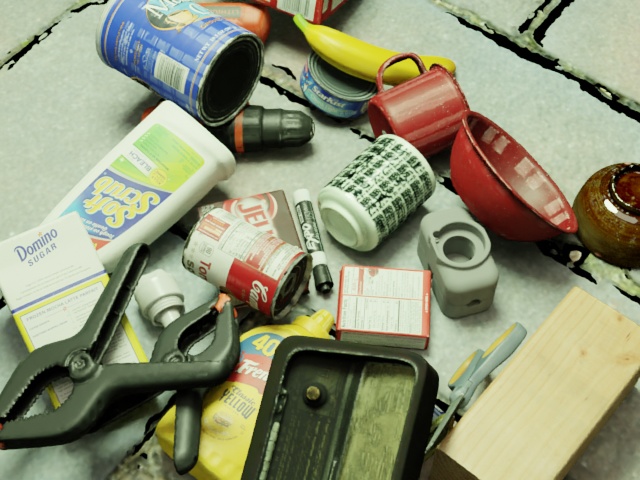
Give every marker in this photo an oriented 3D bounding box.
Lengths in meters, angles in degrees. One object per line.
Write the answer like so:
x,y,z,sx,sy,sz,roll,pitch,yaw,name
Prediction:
-0.007,0.001,1.068,0.020,0.020,0.121,-10,57,-7,marker

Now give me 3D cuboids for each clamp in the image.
-0.114,0.122,0.914,0.120,0.039,0.171,27,63,28,clamp
-0.185,0.114,0.895,0.210,0.036,0.165,-41,56,-11,clamp

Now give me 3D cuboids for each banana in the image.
0.066,-0.197,1.150,0.197,0.037,0.069,15,51,-21,banana

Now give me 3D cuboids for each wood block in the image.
0.193,0.151,0.924,0.090,0.091,0.205,35,63,21,wood block

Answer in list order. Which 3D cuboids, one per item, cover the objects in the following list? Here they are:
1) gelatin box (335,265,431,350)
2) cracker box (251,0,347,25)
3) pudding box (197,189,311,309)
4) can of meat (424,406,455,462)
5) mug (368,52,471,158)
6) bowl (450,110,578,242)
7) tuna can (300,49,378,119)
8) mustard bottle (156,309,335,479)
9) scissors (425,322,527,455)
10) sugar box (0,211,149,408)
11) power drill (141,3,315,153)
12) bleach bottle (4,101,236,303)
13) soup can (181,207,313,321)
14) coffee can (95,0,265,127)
0.060,0.064,1.020,0.089,0.030,0.073,4,57,2,gelatin box
-0.024,-0.342,1.237,0.164,0.072,0.213,23,41,14,cracker box
-0.065,0.009,1.050,0.090,0.039,0.113,-13,57,-9,pudding box
0.052,0.165,0.935,0.102,0.057,0.084,-37,62,-22,can of meat
0.098,-0.137,1.112,0.081,0.093,0.117,-25,100,-10,mug
0.180,-0.051,1.053,0.055,0.161,0.162,-45,57,23,bowl
0.022,-0.173,1.163,0.086,0.034,0.086,12,51,-15,tuna can
-0.050,0.133,0.955,0.096,0.058,0.191,31,61,22,mustard bottle
0.134,0.117,0.898,0.096,0.201,0.016,-44,88,14,scissors
-0.226,0.072,0.966,0.093,0.048,0.176,-24,81,-17,sugar box
-0.095,-0.175,1.164,0.184,0.057,0.187,1,56,1,power drill
-0.202,-0.017,1.041,0.102,0.068,0.250,41,76,7,bleach bottle
-0.067,0.021,0.977,0.102,0.068,0.068,28,60,16,soup can
-0.142,-0.192,1.085,0.140,0.103,0.102,32,61,21,coffee can
